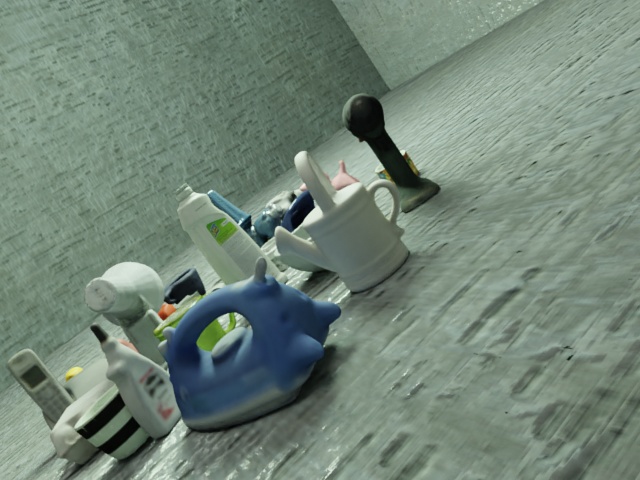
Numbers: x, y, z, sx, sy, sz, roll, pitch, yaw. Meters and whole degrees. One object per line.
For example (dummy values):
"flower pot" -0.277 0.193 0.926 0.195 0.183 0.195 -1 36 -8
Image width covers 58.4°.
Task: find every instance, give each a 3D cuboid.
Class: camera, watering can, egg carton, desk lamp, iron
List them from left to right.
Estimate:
"egg carton" -0.366 0.291 0.924 0.107 0.069 0.150 -37 12 -5
"desk lamp" -0.319 0.143 1.011 0.118 0.214 0.203 -37 12 -3
"iron" -0.108 0.124 0.659 0.258 0.141 0.119 -31 13 25
"camera" -0.097 -0.062 1.461 0.136 0.101 0.143 -31 13 24
"watering can" 0.019 -0.029 0.767 0.173 0.194 0.100 -38 12 -8

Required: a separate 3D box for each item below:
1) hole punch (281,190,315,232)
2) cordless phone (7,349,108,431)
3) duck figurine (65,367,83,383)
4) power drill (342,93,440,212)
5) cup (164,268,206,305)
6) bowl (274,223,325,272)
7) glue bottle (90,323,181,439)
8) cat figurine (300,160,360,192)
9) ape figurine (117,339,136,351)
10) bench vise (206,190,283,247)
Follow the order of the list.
"hole punch" -0.046 -0.048 1.283 0.101 0.091 0.109 -23 18 47
"cordless phone" -0.460 0.255 1.046 0.148 0.185 0.094 -41 13 -21
"duck figurine" -0.491 0.304 1.186 0.077 0.086 0.104 -39 12 -11
"power drill" 0.110 -0.154 0.961 0.075 0.208 0.229 -35 12 6
"cup" -0.301 0.131 1.302 0.091 0.095 0.118 -30 13 28
"bowl" 0.009 0.003 0.964 0.167 0.075 0.167 -34 12 9
"glue bottle" -0.250 0.180 0.769 0.037 0.173 0.078 -31 13 23
"cat figurine" 0.019 -0.141 1.396 0.127 0.118 0.067 -34 12 11
"ape figurine" -0.371 0.231 1.114 0.076 0.092 0.078 -34 12 12
"bench vise" -0.184 -0.048 1.358 0.207 0.220 0.121 -34 12 11
